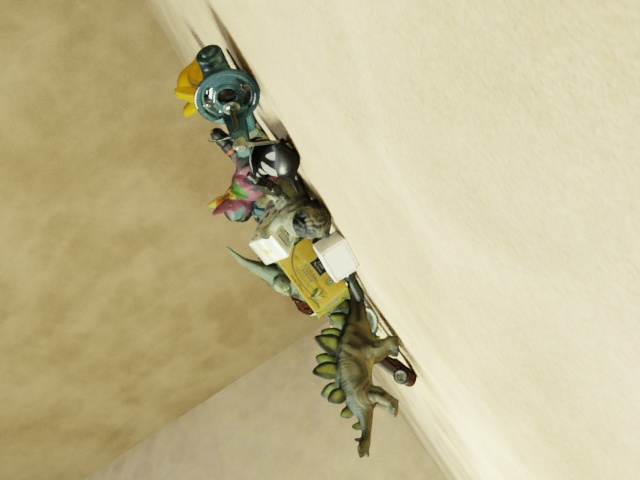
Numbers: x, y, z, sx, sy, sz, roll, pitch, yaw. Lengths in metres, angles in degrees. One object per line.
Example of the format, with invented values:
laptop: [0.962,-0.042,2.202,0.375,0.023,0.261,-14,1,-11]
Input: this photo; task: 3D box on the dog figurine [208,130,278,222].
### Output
dog figurine: [-0.196,-0.150,1.348,0.191,0.219,0.109,60,171,-31]

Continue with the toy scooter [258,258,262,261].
toy scooter: [-0.109,0.047,1.649,0.183,0.135,0.075,37,-149,-31]

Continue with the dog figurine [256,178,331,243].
dog figurine: [-0.040,-0.078,1.150,0.191,0.121,0.172,-16,82,55]

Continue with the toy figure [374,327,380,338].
toy figure: [0.124,0.260,1.534,0.180,0.089,0.082,111,140,-73]

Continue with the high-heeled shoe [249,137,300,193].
high-heeled shoe: [-0.111,-0.188,1.093,0.249,0.086,0.145,46,167,41]

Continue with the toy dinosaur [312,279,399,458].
toy dinosaur: [0.086,0.260,1.247,0.105,0.199,0.471,84,-171,-54]

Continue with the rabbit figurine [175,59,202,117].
rabbit figurine: [-0.307,-0.403,1.423,0.173,0.162,0.121,32,147,36]

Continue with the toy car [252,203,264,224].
toy car: [-0.113,-0.097,1.466,0.102,0.161,0.109,-68,28,26]

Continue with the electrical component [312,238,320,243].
electrical component: [-0.003,-0.005,1.343,0.078,0.045,0.102,57,175,-3]

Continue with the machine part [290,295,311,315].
machine part: [-0.014,0.144,1.657,0.180,0.179,0.056,52,169,47]

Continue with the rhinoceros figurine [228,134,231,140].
rhinoceros figurine: [-0.208,-0.289,1.499,0.190,0.073,0.112,57,-174,-5]

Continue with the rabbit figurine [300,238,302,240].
rabbit figurine: [-0.086,0.055,1.538,0.159,0.170,0.121,47,-154,-42]

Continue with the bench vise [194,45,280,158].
bench vise: [-0.162,-0.234,1.010,0.223,0.129,0.241,84,169,-53]

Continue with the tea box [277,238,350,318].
tea box: [-0.016,0.089,1.280,0.170,0.098,0.068,49,173,24]

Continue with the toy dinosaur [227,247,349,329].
toy dinosaur: [-0.063,0.116,1.448,0.405,0.131,0.192,27,155,-2]

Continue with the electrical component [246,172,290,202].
electrical component: [-0.106,-0.108,1.095,0.094,0.021,0.063,37,169,-36]

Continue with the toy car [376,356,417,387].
toy car: [0.155,0.296,1.349,0.202,0.053,0.089,34,-178,25]
